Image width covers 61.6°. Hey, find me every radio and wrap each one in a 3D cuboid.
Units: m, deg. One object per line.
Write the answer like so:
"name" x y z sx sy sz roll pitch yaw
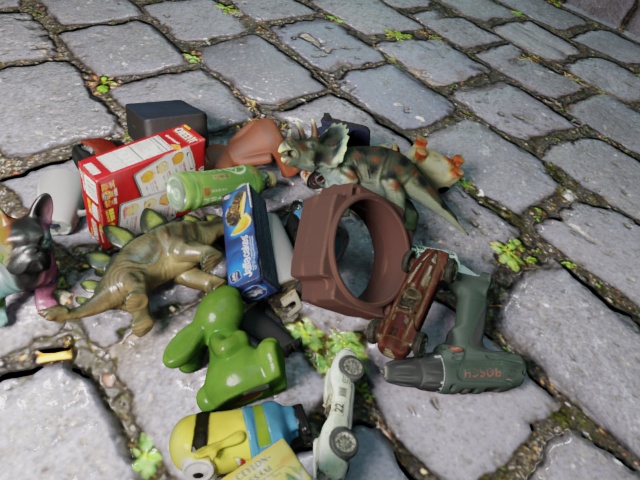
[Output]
"radio" -0.324 -0.242 1.127 0.131 0.073 0.230 -12 26 -25

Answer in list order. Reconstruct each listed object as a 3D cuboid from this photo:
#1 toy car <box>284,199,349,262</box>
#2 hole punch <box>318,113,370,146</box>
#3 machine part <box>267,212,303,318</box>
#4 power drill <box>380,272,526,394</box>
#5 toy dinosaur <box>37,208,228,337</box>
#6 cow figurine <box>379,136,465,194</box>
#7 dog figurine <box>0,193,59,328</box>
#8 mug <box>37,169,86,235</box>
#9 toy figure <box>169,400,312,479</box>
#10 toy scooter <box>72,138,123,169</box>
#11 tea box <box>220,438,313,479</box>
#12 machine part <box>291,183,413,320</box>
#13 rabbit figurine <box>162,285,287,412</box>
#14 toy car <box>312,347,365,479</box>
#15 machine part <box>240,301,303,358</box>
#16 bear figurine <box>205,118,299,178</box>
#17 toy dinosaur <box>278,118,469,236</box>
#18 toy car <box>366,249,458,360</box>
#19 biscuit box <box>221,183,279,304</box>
"toy car" -0.002 -0.003 0.991 0.103 0.109 0.162 3 34 -28
"hole punch" 0.043 -0.197 1.182 0.116 0.142 0.092 18 65 15
"machine part" -0.080 0.032 0.946 0.079 0.079 0.243 -9 46 -21
"power drill" 0.214 0.145 0.866 0.232 0.086 0.207 11 55 -7
"toy dinosaur" -0.250 0.021 0.905 0.199 0.105 0.471 32 36 25
"cow figurine" 0.208 -0.161 1.196 0.195 0.127 0.085 21 43 -11
"dog figurine" -0.445 0.009 0.785 0.108 0.219 0.192 -10 47 -37
"mug" -0.455 -0.062 0.969 0.109 0.080 0.107 3 55 -15
"toy figure" -0.104 0.258 0.705 0.180 0.082 0.089 -14 30 -15
"toy scooter" -0.393 -0.151 1.072 0.184 0.075 0.135 38 50 21
"tea box" -0.069 0.306 0.597 0.098 0.169 0.068 -23 55 -33
"machine part" 0.060 0.021 0.886 0.201 0.087 0.201 22 71 -36
"rabbit figurine" -0.139 0.154 0.782 0.159 0.121 0.170 -22 65 -3
"toy car" 0.025 0.243 0.751 0.056 0.073 0.202 12 43 -1
"machine part" -0.092 0.139 0.863 0.139 0.039 0.084 30 38 21
"bear figurine" -0.160 -0.165 1.118 0.196 0.131 0.120 -32 56 2
"toy dinosaur" 0.108 -0.124 1.063 0.405 0.192 0.131 9 -1 -11
"toy car" 0.146 0.091 0.832 0.089 0.053 0.202 13 60 33
"biscuit box" -0.119 0.003 0.895 0.059 0.062 0.203 -24 51 14
